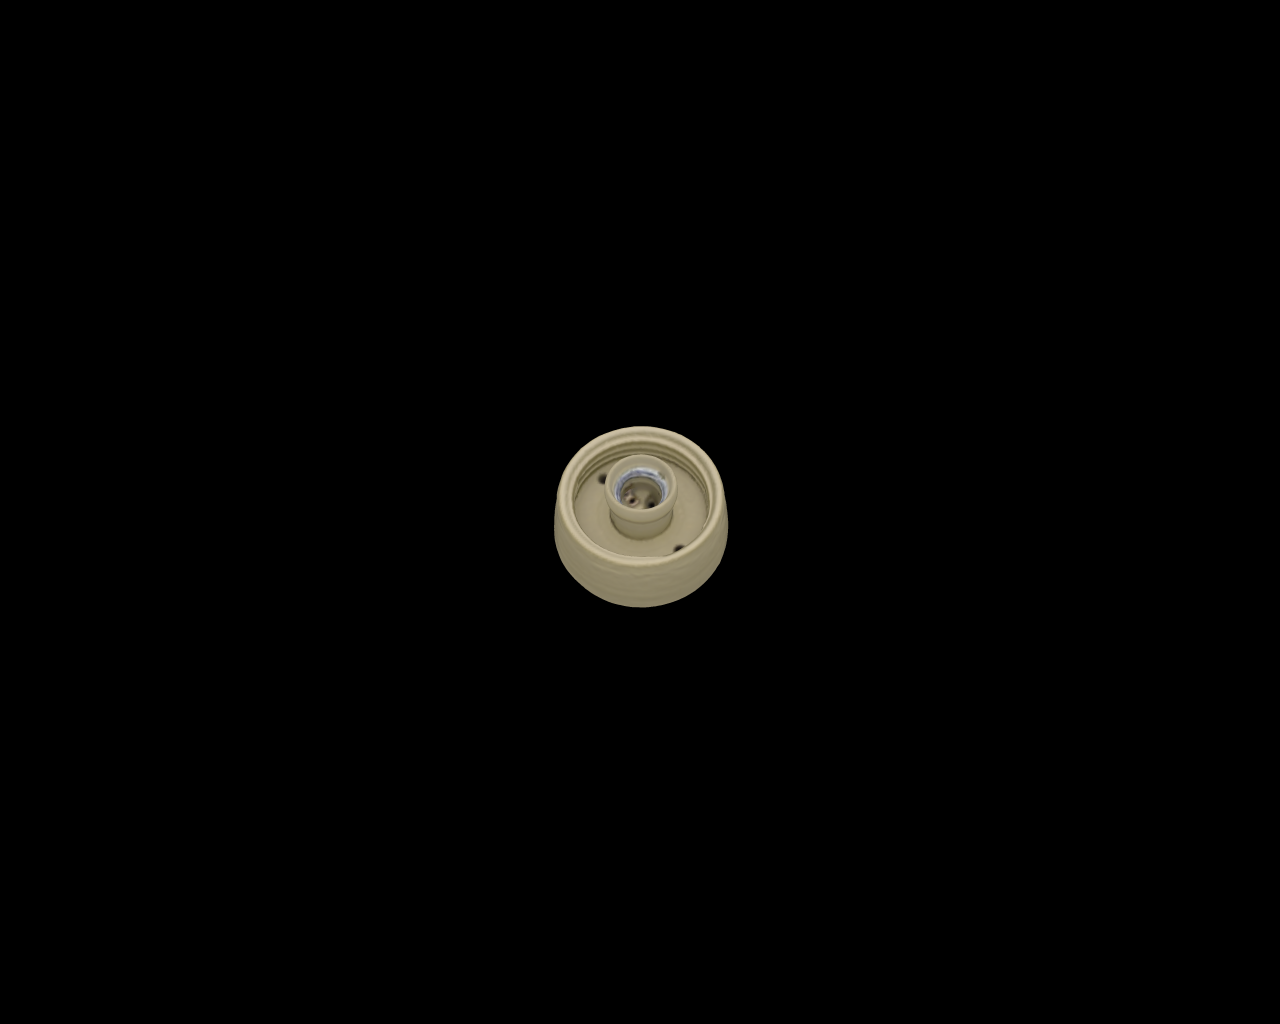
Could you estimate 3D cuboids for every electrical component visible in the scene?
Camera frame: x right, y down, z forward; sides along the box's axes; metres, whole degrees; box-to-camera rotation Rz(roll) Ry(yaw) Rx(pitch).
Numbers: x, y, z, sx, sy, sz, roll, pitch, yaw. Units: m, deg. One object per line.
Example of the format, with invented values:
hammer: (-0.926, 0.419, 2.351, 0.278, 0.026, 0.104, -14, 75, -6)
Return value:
electrical component: (0.001, -0.003, 0.650, 0.108, 0.108, 0.060, 0, -30, 0)
